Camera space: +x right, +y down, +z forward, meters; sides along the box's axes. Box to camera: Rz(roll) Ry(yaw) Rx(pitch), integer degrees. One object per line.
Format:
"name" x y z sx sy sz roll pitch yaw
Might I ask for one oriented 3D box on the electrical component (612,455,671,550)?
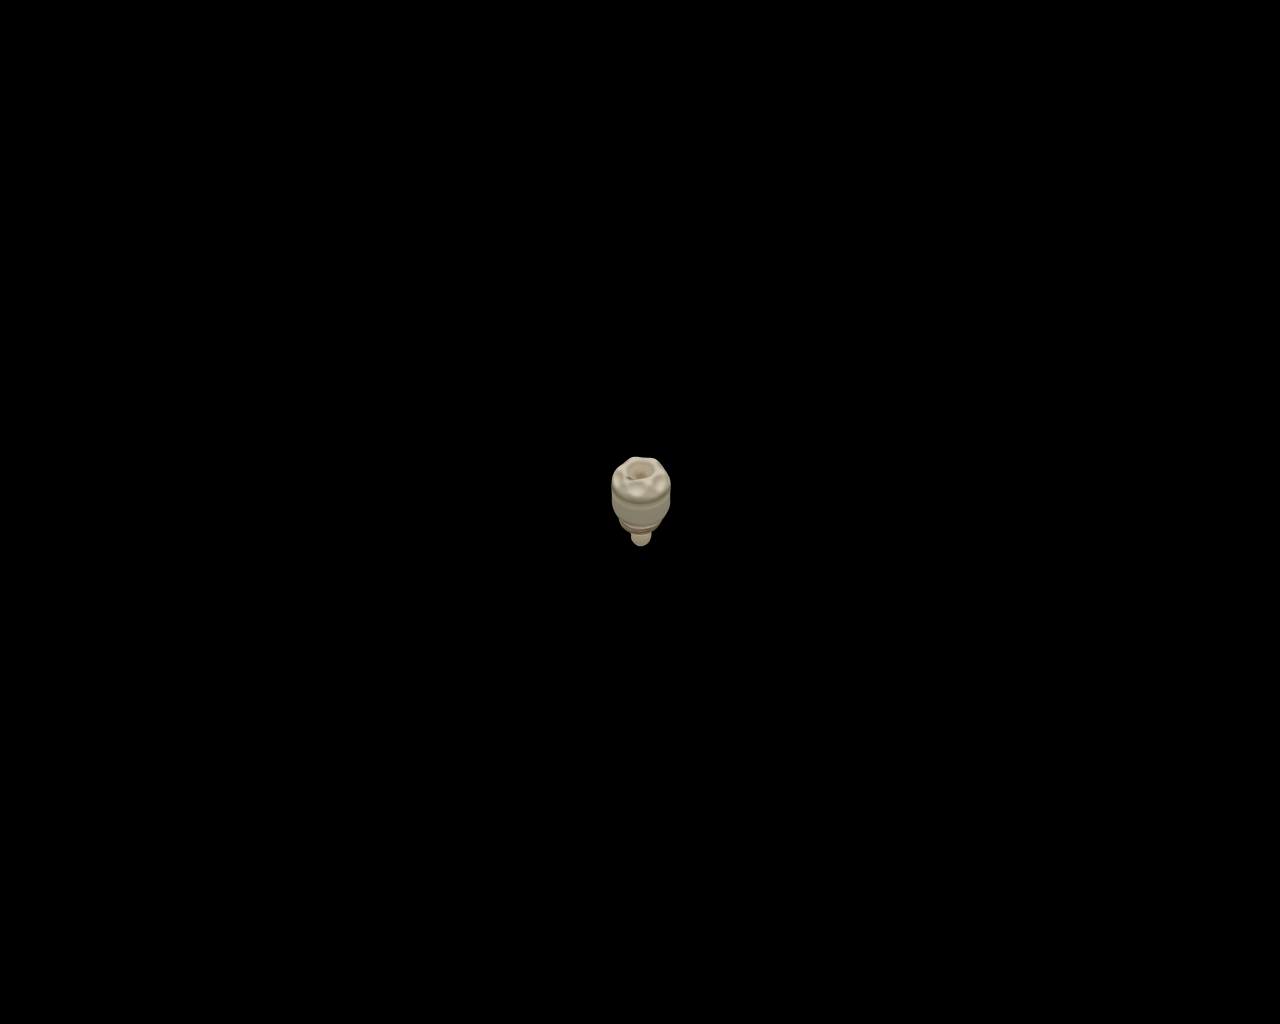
"electrical component" 0.001 -0.003 0.650 0.035 0.061 0.035 0 41 0
